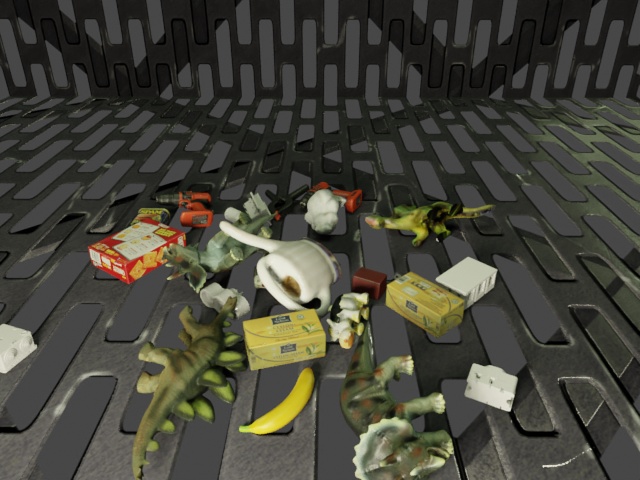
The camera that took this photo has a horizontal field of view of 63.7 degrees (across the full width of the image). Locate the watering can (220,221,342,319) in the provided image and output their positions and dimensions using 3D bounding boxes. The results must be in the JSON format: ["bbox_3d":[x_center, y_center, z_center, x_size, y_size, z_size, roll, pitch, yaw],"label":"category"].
[{"bbox_3d":[-0.084,0.051,1.320,0.350,0.102,0.227,47,37,14],"label":"watering can"}]

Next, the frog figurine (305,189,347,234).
[{"bbox_3d":[0.005,-0.082,1.636,0.136,0.121,0.163,-20,23,38],"label":"frog figurine"}]

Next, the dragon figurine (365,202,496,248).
[{"bbox_3d":[0.336,-0.087,1.661,0.412,0.120,0.245,-13,24,-24],"label":"dragon figurine"}]
